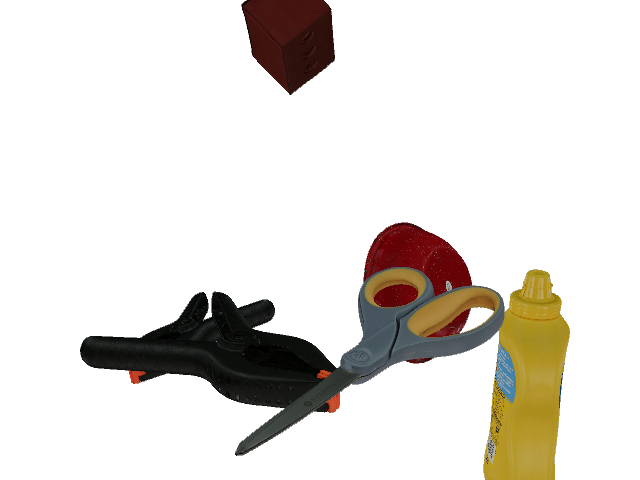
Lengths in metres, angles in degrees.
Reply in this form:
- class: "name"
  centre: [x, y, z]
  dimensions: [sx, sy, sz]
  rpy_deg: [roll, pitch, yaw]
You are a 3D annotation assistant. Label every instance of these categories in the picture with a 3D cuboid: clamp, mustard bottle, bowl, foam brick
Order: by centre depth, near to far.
- class: "foam brick"
  centre: [-0.025, -0.168, 0.863]
  dimensions: [0.053, 0.051, 0.078]
  rpy_deg: [-39, -19, -11]
- class: "clamp"
  centre: [-0.065, 0.090, 0.867]
  dimensions: [0.210, 0.036, 0.164]
  rpy_deg: [12, 21, 29]
- class: "mustard bottle"
  centre: [0.171, 0.117, 0.883]
  dimensions: [0.058, 0.192, 0.096]
  rpy_deg: [2, 17, 1]
- class: "clamp"
  centre: [-0.131, 0.100, 1.135]
  dimensions: [0.120, 0.039, 0.171]
  rpy_deg: [-7, 22, 36]
- class: "bowl"
  centre: [0.122, 0.055, 1.195]
  dimensions: [0.055, 0.162, 0.161]
  rpy_deg: [-12, -8, 43]

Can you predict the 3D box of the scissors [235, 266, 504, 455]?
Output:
- class: "scissors"
  centre: [0.016, 0.059, 0.611]
  dimensions: [0.201, 0.016, 0.096]
  rpy_deg: [-19, 33, -28]
